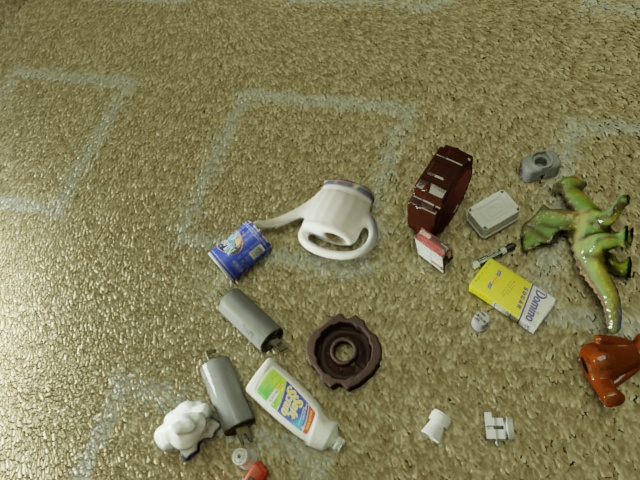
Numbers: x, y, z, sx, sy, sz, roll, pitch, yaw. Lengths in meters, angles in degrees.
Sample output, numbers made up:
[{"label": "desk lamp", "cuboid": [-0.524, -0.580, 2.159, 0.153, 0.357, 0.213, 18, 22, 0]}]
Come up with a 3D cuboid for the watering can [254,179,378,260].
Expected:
[{"label": "watering can", "cuboid": [0.004, -0.070, 1.389, 0.349, 0.102, 0.228, 18, 66, 22]}]

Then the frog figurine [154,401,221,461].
[{"label": "frog figurine", "cuboid": [-0.308, 0.417, 1.152, 0.137, 0.156, 0.125, -26, 58, -2]}]

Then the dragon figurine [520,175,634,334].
[{"label": "dragon figurine", "cuboid": [0.609, 0.008, 1.235, 0.243, 0.120, 0.417, 5, 62, 34]}]
